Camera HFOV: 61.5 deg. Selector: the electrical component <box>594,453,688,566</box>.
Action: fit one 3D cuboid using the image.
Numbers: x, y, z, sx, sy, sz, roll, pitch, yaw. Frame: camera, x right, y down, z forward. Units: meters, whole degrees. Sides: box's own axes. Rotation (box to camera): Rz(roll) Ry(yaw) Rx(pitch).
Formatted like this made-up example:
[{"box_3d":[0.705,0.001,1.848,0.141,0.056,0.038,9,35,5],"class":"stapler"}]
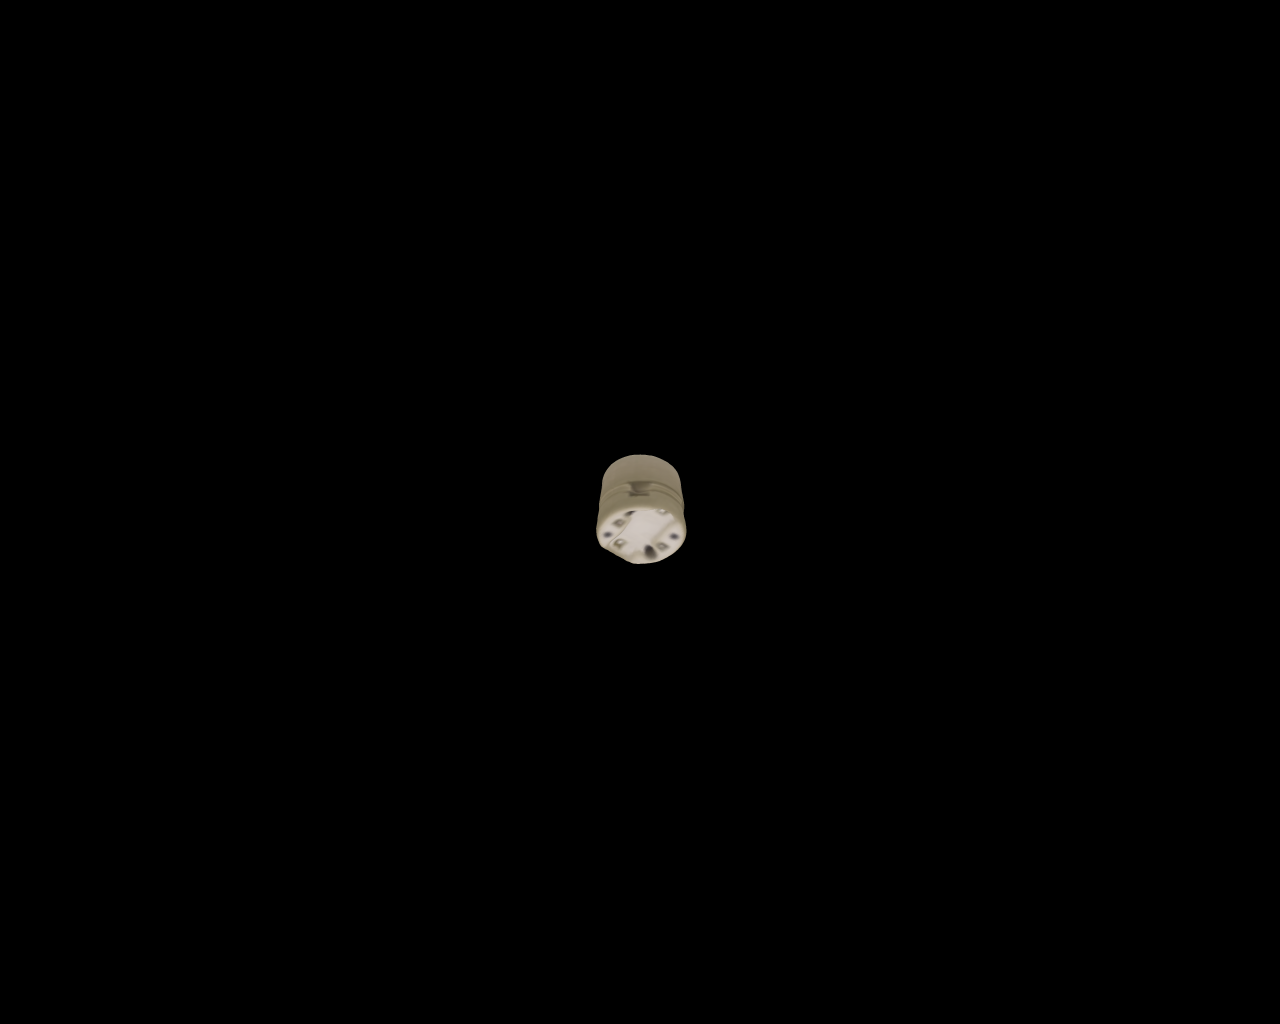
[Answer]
[{"box_3d":[0.001,-0.003,0.650,0.055,0.047,0.055,0,-43,0],"class":"electrical component"}]
